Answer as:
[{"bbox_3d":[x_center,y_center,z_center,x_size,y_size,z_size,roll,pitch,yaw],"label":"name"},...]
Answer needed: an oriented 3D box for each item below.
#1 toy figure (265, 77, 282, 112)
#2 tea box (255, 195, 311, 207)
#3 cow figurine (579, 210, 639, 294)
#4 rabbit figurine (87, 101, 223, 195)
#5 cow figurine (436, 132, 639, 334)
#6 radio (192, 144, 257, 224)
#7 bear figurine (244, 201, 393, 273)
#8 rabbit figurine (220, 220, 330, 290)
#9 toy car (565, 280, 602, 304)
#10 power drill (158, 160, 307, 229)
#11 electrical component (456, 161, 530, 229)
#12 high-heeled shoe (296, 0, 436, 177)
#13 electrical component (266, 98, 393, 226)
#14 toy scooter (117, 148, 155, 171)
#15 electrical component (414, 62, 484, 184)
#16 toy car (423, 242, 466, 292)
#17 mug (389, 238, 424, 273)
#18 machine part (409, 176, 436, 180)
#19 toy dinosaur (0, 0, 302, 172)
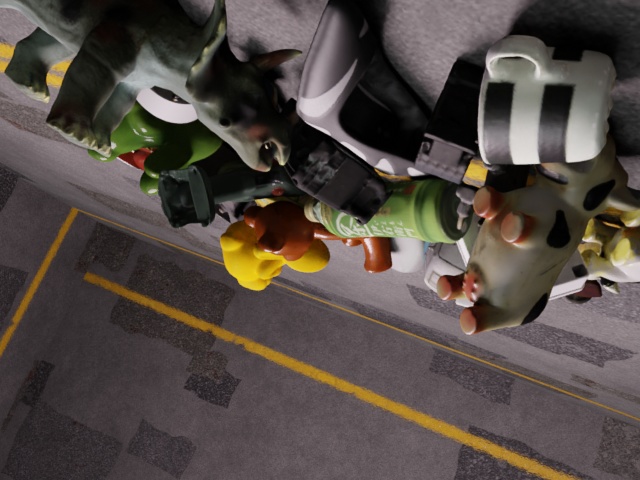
[{"bbox_3d":[-0.073,-0.149,0.615,0.064,0.058,0.154,36,170,5],"label":"toy figure"},{"bbox_3d":[-0.046,-0.063,0.910,0.098,0.068,0.169,21,167,10],"label":"tea box"},{"bbox_3d":[0.336,0.017,0.585,0.098,0.068,0.167,16,169,1],"label":"cow figurine"},{"bbox_3d":[-0.212,-0.148,0.718,0.170,0.159,0.121,10,161,-15],"label":"rabbit figurine"},{"bbox_3d":[0.197,-0.009,0.473,0.127,0.194,0.086,3,-150,-26],"label":"cow figurine"},{"bbox_3d":[-0.177,-0.100,0.926,0.131,0.073,0.229,36,169,2],"label":"radio"},{"bbox_3d":[-0.002,-0.006,0.775,0.120,0.196,0.131,48,152,49],"label":"bear figurine"},{"bbox_3d":[-0.070,0.009,0.906,0.173,0.122,0.162,7,155,12],"label":"rabbit figurine"},{"bbox_3d":[0.291,0.033,0.753,0.202,0.053,0.089,17,161,43],"label":"toy car"},{"bbox_3d":[-0.086,-0.078,0.691,0.232,0.207,0.085,-1,110,42],"label":"power drill"},{"bbox_3d":[0.173,-0.047,0.535,0.045,0.078,0.102,14,-165,36],"label":"electrical component"},{"bbox_3d":[0.063,-0.114,0.471,0.145,0.086,0.248,23,175,5],"label":"high-heeled shoe"},{"bbox_3d":[0.003,-0.089,0.578,0.114,0.058,0.134,32,-162,-37],"label":"electrical component"},{"bbox_3d":[-0.322,-0.165,0.966,0.135,0.075,0.184,30,171,-23],"label":"toy scooter"},{"bbox_3d":[0.120,-0.093,0.480,0.048,0.075,0.119,23,172,8],"label":"electrical component"},{"bbox_3d":[0.178,0.021,0.699,0.109,0.103,0.161,30,142,13],"label":"toy car"},{"bbox_3d":[0.144,-0.002,0.813,0.110,0.081,0.107,24,159,19],"label":"mug"},{"bbox_3d":[0.117,-0.052,0.683,0.084,0.039,0.139,-17,169,-17],"label":"machine part"},{"bbox_3d":[-0.198,-0.197,0.458,0.405,0.192,0.131,38,176,10],"label":"toy dinosaur"}]
